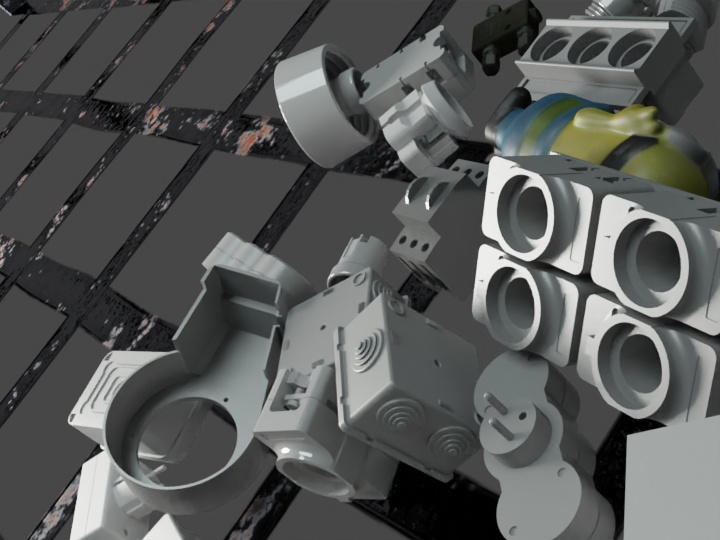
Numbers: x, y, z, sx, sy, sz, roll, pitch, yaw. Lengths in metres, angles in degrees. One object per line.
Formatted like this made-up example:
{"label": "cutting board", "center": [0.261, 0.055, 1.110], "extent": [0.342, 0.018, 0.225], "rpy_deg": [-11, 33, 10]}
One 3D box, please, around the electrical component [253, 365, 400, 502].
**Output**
{"label": "electrical component", "center": [-0.019, 0.110, 0.697], "extent": [0.050, 0.089, 0.055], "rpy_deg": [-10, 47, 43]}

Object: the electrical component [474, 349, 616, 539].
{"label": "electrical component", "center": [0.092, 0.095, 0.601], "extent": [0.052, 0.074, 0.138], "rpy_deg": [-33, 35, 21]}

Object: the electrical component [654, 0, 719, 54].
{"label": "electrical component", "center": [0.237, -0.192, 0.778], "extent": [0.043, 0.043, 0.081], "rpy_deg": [-11, 46, 43]}

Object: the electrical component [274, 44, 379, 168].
{"label": "electrical component", "center": [-0.023, -0.154, 0.981], "extent": [0.060, 0.108, 0.108], "rpy_deg": [-23, 39, 23]}

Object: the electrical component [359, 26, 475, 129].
{"label": "electrical component", "center": [0.053, -0.161, 0.946], "extent": [0.089, 0.056, 0.050], "rpy_deg": [-28, 36, 27]}

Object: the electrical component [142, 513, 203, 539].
{"label": "electrical component", "center": [-0.131, 0.230, 0.734], "extent": [0.099, 0.048, 0.100], "rpy_deg": [-49, 32, -3]}

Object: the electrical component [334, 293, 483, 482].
{"label": "electrical component", "center": [0.034, 0.071, 0.673], "extent": [0.048, 0.100, 0.099], "rpy_deg": [-45, 30, 28]}

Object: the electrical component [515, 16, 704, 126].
{"label": "electrical component", "center": [0.179, -0.141, 0.771], "extent": [0.078, 0.063, 0.121], "rpy_deg": [-53, 33, -10]}

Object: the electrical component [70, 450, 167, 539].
{"label": "electrical component", "center": [-0.181, 0.179, 0.849], "extent": [0.076, 0.047, 0.083], "rpy_deg": [-33, 34, 20]}

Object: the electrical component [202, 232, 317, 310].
{"label": "electrical component", "center": [-0.099, 0.020, 0.924], "extent": [0.073, 0.052, 0.138], "rpy_deg": [-52, 32, -8]}

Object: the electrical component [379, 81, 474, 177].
{"label": "electrical component", "center": [0.057, -0.120, 0.895], "extent": [0.057, 0.058, 0.078], "rpy_deg": [-39, 33, 17]}

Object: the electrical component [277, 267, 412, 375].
{"label": "electrical component", "center": [-0.013, 0.055, 0.788], "extent": [0.100, 0.048, 0.099], "rpy_deg": [-28, 35, 28]}

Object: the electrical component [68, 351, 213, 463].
{"label": "electrical component", "center": [-0.184, 0.116, 0.912], "extent": [0.113, 0.057, 0.078], "rpy_deg": [-4, 52, 47]}

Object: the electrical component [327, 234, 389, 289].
{"label": "electrical component", "center": [0.000, 0.000, 0.846], "extent": [0.040, 0.040, 0.046], "rpy_deg": [-17, 37, 39]}

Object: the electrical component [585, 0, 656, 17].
{"label": "electrical component", "center": [0.195, -0.198, 0.834], "extent": [0.062, 0.048, 0.048], "rpy_deg": [-46, 31, 15]}

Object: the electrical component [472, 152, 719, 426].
{"label": "electrical component", "center": [0.140, 0.006, 0.594], "extent": [0.186, 0.060, 0.105], "rpy_deg": [29, 119, 54]}

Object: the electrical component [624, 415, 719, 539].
{"label": "electrical component", "center": [0.199, 0.110, 0.472], "extent": [0.150, 0.062, 0.089], "rpy_deg": [-21, 40, 35]}
